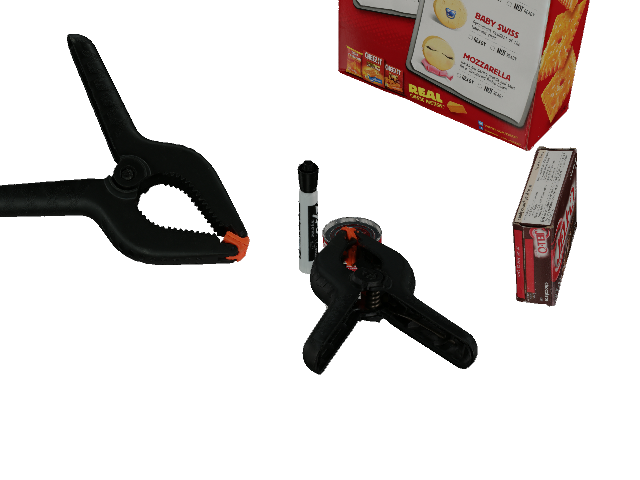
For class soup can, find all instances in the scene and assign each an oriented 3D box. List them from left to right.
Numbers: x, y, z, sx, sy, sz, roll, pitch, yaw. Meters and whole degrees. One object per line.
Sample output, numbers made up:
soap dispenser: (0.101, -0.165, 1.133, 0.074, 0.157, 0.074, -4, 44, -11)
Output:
soup can: (0.037, 0.033, 1.241, 0.068, 0.102, 0.068, -1, 31, 0)

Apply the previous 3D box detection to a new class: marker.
marker: (-0.011, -0.021, 0.990, 0.020, 0.121, 0.020, 0, 37, 0)

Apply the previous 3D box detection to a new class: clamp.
clamp: (-0.142, -0.053, 0.787, 0.210, 0.164, 0.036, 24, -19, -1)
clamp: (0.046, 0.044, 0.780, 0.120, 0.039, 0.171, 9, 31, -7)

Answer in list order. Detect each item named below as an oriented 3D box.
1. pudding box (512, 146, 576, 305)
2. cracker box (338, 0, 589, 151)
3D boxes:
pudding box: (0.196, -0.014, 0.924, 0.039, 0.090, 0.113, 6, 43, 19)
cracker box: (0.096, -0.186, 0.711, 0.164, 0.214, 0.072, 27, 50, 26)
